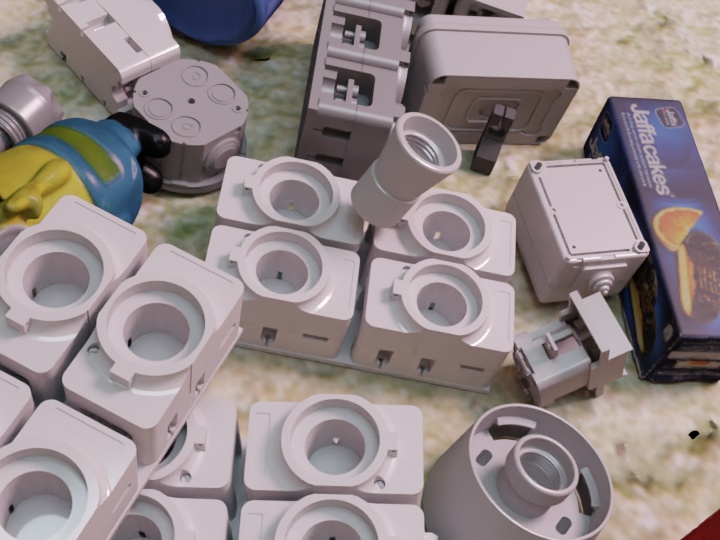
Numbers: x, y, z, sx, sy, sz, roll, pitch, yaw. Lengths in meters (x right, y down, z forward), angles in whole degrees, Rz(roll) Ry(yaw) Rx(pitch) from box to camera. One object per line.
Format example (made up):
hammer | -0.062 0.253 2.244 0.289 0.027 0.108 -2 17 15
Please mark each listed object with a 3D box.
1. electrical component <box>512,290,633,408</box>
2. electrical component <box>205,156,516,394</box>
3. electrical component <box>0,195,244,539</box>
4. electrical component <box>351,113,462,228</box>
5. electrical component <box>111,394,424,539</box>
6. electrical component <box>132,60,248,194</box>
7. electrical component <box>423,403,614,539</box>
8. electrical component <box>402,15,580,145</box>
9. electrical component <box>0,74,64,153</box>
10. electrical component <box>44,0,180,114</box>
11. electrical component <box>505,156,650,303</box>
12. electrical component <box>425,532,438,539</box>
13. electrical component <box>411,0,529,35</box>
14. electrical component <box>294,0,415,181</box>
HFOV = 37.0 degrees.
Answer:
electrical component | 0.127 0.052 0.659 0.064 0.081 0.042 -23 63 -1
electrical component | 0.000 0.000 0.666 0.186 0.060 0.105 11 55 -6
electrical component | -0.145 0.063 0.502 0.105 0.060 0.186 27 59 6
electrical component | 0.024 -0.055 0.629 0.044 0.065 0.044 20 46 -23
electrical component | -0.062 0.122 0.548 0.186 0.060 0.105 2 56 0
electrical component | -0.113 -0.094 0.708 0.080 0.051 0.080 7 55 -10
electrical component | 0.092 0.128 0.615 0.099 0.064 0.099 15 43 -14
electrical component | 0.090 -0.136 0.770 0.113 0.078 0.057 -1 60 -14
electrical component | -0.223 -0.091 0.684 0.043 0.043 0.062 30 56 7
electrical component | -0.167 -0.156 0.737 0.056 0.050 0.089 -33 69 -30
electrical component | 0.143 -0.019 0.714 0.062 0.061 0.096 -5 58 -17
electrical component | 0.034 0.159 0.583 0.035 0.035 0.061 -9 58 -19
electrical component | 0.088 -0.256 0.862 0.105 0.060 0.186 19 54 -1
electrical component | -0.003 -0.129 0.735 0.062 0.089 0.150 11 55 -6
